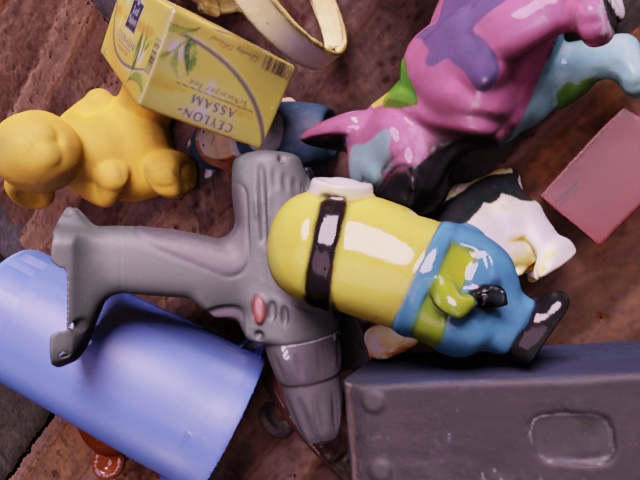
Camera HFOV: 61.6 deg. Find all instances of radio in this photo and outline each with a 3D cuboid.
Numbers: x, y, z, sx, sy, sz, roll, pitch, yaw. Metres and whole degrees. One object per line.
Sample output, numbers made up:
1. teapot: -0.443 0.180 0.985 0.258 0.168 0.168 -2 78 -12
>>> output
1. radio: 0.136 0.115 0.365 0.230 0.131 0.073 -9 84 19

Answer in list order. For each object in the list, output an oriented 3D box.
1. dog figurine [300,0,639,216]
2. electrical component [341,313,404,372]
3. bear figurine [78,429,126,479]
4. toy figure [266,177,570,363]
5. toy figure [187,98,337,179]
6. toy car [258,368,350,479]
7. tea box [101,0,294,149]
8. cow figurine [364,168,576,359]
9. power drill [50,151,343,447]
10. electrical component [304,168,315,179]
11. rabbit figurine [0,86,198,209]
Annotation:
1. dog figurine: 0.088 -0.121 0.374 0.219 0.108 0.191 -20 69 37
2. electrical component: 0.025 0.088 0.482 0.094 0.021 0.063 -20 90 25
3. bear figurine: -0.253 0.144 0.560 0.120 0.131 0.196 -40 71 -10
4. toy figure: 0.052 0.021 0.336 0.180 0.089 0.082 28 146 13
5. toy figure: -0.059 -0.090 0.476 0.155 0.057 0.064 0 60 26
6. toy car: 0.025 0.188 0.484 0.202 0.053 0.089 41 116 12
7. tea box: -0.104 -0.141 0.421 0.068 0.098 0.170 -63 37 17
8. cow figurine: 0.092 0.020 0.408 0.167 0.068 0.098 -33 74 15
9. power drill: -0.085 0.050 0.401 0.207 0.086 0.232 -2 91 -6
10. electrical component: -0.001 -0.001 0.465 0.075 0.048 0.119 -17 91 25
11. rabbit figurine: -0.222 -0.085 0.485 0.163 0.173 0.121 -5 100 21
